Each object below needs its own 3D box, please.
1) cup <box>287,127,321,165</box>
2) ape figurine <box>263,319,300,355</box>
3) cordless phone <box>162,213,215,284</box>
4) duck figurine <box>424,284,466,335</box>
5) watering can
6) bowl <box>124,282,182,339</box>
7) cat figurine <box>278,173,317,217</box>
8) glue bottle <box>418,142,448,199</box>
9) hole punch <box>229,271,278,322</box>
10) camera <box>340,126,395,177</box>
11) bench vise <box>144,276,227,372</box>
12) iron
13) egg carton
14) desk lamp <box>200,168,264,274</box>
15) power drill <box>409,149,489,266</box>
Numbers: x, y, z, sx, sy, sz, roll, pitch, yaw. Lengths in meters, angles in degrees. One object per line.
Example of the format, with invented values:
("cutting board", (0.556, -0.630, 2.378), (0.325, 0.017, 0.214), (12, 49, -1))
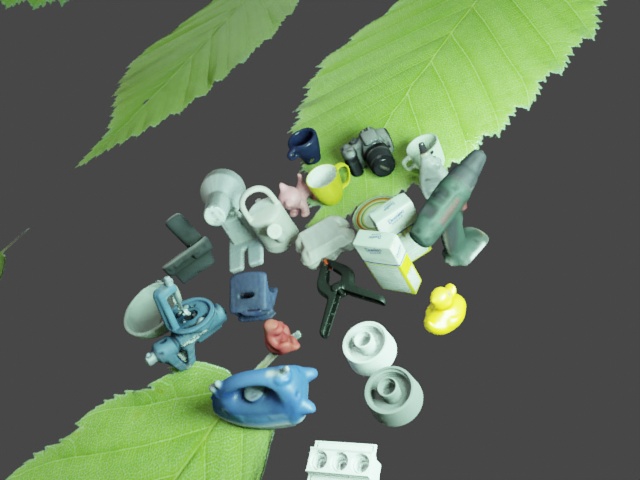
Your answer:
("cup", (-0.043, -0.258, 1.677), (0.091, 0.095, 0.118), (19, 62, 40))
("ape figurine", (-0.096, 0.211, 1.283), (0.076, 0.092, 0.078), (-14, 46, 19))
("cordless phone", (-0.385, 0.015, 1.555), (0.147, 0.186, 0.093), (-39, 44, -8))
("duck figurine", (0.247, 0.135, 1.164), (0.105, 0.086, 0.077), (-47, 45, -16))
("watering can", (-0.133, -0.059, 1.475), (0.172, 0.195, 0.101), (26, 67, 42))
("bowl", (-0.421, 0.194, 1.493), (0.167, 0.075, 0.167), (-16, 45, 17))
("cat figurine", (-0.068, -0.122, 1.552), (0.067, 0.118, 0.128), (3, 53, 32))
("glue bottle", (0.265, -0.168, 1.365), (0.078, 0.174, 0.037), (-5, 50, 26))
("hole punch", (-0.165, 0.138, 1.389), (0.108, 0.091, 0.101), (-9, 48, 22))
("camera", (0.136, -0.232, 1.548), (0.143, 0.101, 0.136), (-26, 43, 6))
("bench vise", (-0.332, 0.197, 1.335), (0.121, 0.220, 0.207), (7, 55, 34))
("iron", (-0.140, 0.312, 1.180), (0.257, 0.142, 0.118), (-14, 46, 18))
("egg carton", (0.013, 0.005, 1.425), (0.150, 0.070, 0.107), (-31, 43, 1))
("desk lamp", (-0.236, -0.057, 1.516), (0.118, 0.214, 0.203), (-21, 44, 11))
("power drill", (0.291, -0.051, 1.218), (0.230, 0.209, 0.075), (-46, 45, -15))
